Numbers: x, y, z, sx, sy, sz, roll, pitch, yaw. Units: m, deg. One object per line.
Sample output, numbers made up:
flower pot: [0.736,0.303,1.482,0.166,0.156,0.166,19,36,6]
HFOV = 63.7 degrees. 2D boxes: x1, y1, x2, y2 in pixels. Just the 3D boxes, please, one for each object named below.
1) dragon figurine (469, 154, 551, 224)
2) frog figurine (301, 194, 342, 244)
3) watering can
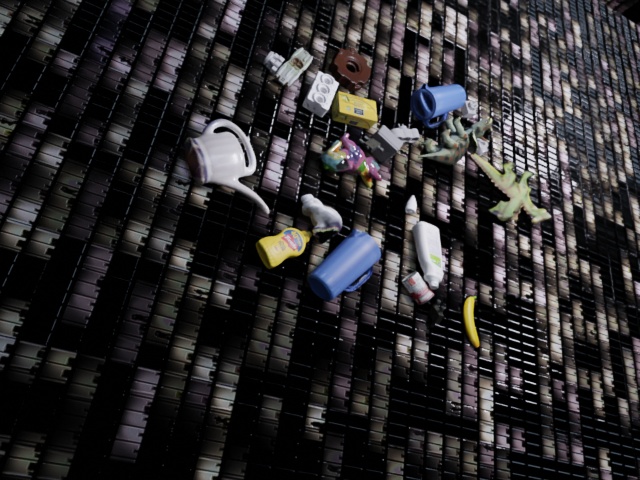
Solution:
dragon figurine: [0.793,-0.197,2.196,0.410,0.120,0.247,24,65,2]
frog figurine: [0.005,-0.087,1.723,0.136,0.121,0.162,26,43,-54]
watering can: [-0.297,-0.224,1.627,0.226,0.102,0.350,-16,78,-30]
